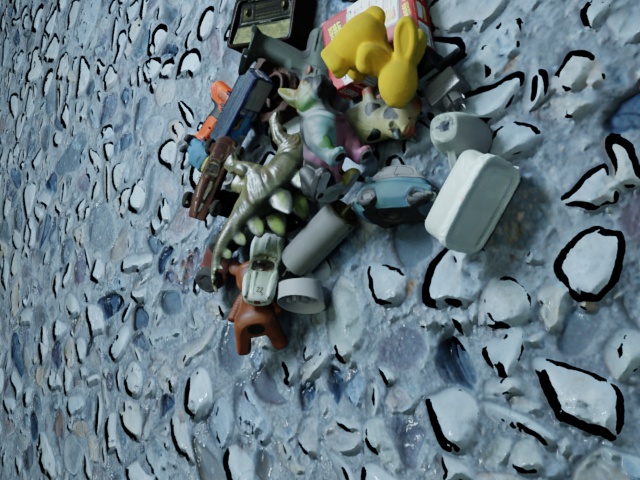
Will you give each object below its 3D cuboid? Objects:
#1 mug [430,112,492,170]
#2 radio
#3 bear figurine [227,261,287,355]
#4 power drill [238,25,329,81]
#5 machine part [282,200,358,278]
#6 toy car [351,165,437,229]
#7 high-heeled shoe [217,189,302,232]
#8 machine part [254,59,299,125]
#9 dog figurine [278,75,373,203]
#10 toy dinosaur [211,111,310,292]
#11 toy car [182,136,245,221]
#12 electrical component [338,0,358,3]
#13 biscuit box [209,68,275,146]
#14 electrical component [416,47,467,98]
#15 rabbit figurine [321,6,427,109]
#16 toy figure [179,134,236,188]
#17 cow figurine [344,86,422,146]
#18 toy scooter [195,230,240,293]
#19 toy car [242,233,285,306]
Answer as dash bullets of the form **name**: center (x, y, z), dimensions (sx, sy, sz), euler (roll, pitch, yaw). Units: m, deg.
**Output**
- **mug**: center (0.231, -0.165, 0.910), dimensions (0.081, 0.107, 0.109), euler (3, 85, 42)
- **radio**: center (-0.116, -0.516, 1.273), dimensions (0.230, 0.073, 0.131), euler (11, 92, 40)
- **bear figurine**: center (-0.145, 0.139, 1.205), dimensions (0.196, 0.120, 0.131), euler (-104, 3, -50)
- **power drill**: center (-0.063, -0.357, 1.125), dimensions (0.086, 0.207, 0.232), euler (111, 172, -69)
- **machine part**: center (-0.002, -0.003, 1.110), dimensions (0.243, 0.079, 0.079), euler (-47, 57, 28)
- **toy car**: center (0.143, -0.087, 0.982), dimensions (0.162, 0.109, 0.103), euler (-6, 63, 32)
- **high-heeled shoe**: center (-0.165, -0.071, 1.212), dimensions (0.249, 0.145, 0.086), euler (15, 96, 43)
- **machine part**: center (-0.096, -0.354, 1.247), dimensions (0.179, 0.056, 0.179), euler (-5, 83, 43)
- **dog figurine**: center (-0.007, -0.202, 1.030), dimensions (0.219, 0.108, 0.191), euler (58, 139, 26)
- **toy dinosaur**: center (-0.110, -0.110, 1.138), dimensions (0.199, 0.105, 0.471), euler (36, 85, 25)
- **toy car**: center (-0.241, -0.141, 1.202), dimensions (0.089, 0.053, 0.202), euler (19, 77, 12)
- **electrical component**: center (0.077, -0.538, 1.144), dimensions (0.094, 0.021, 0.063), euler (18, 96, 40)
- **biscuit box**: center (-0.185, -0.297, 1.247), dimensions (0.202, 0.059, 0.063), euler (-55, 54, 27)
- **electrical component**: center (0.202, -0.317, 0.975), dimensions (0.119, 0.075, 0.048), euler (-37, 63, 36)
- **rabbit figurine**: center (0.116, -0.314, 0.948), dimensions (0.162, 0.122, 0.173), euler (-40, 73, 20)
- **toy figure**: center (-0.258, -0.187, 1.315), dimensions (0.180, 0.089, 0.082), euler (43, 144, 13)
- **cow figurine**: center (0.110, -0.224, 1.035), dimensions (0.195, 0.085, 0.127), euler (-23, 72, 40)
- **toy scooter**: center (-0.233, 0.033, 1.290), dimensions (0.075, 0.135, 0.183), euler (26, 126, 2)
- **toy car**: center (-0.120, 0.057, 1.160), dimensions (0.056, 0.074, 0.202), euler (91, -176, -46)
